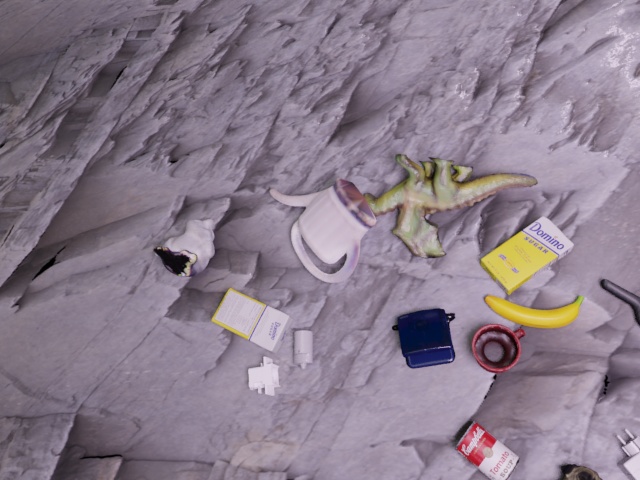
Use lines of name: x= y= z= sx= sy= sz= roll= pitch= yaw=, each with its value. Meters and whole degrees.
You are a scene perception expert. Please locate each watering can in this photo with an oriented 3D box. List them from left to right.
watering can: x=0.004 y=-0.063 z=1.258 sx=0.222 sy=0.103 sz=0.354 roll=-44 pitch=57 yaw=18

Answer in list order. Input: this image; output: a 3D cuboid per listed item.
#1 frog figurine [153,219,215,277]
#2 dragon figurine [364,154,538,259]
frog figurine: x=-0.336 y=0.016 z=1.345 sx=0.137 sy=0.120 sz=0.163 roll=-6 pitch=30 yaw=22
dragon figurine: x=0.277 y=-0.074 z=1.220 sx=0.411 sy=0.121 sz=0.243 roll=13 pitch=88 yaw=22
